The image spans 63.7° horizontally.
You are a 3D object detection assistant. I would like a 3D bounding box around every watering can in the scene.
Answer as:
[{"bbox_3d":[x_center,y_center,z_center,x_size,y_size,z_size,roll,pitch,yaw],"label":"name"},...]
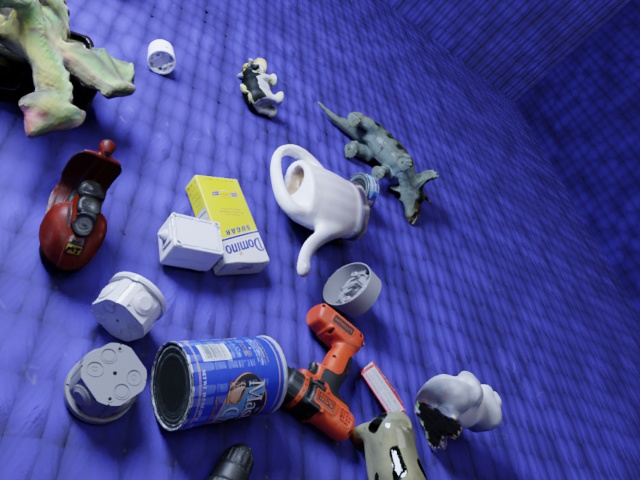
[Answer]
[{"bbox_3d":[0.003,-0.051,1.020,0.223,0.356,0.102,19,-48,-35],"label":"watering can"}]

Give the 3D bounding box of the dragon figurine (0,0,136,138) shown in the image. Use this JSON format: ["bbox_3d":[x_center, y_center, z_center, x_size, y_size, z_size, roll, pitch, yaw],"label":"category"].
[{"bbox_3d":[-0.387,-0.310,0.784,0.121,0.421,0.239,-25,-46,24],"label":"dragon figurine"}]

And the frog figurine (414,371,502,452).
[{"bbox_3d":[0.251,0.285,0.904,0.161,0.134,0.124,-17,38,-33],"label":"frog figurine"}]
